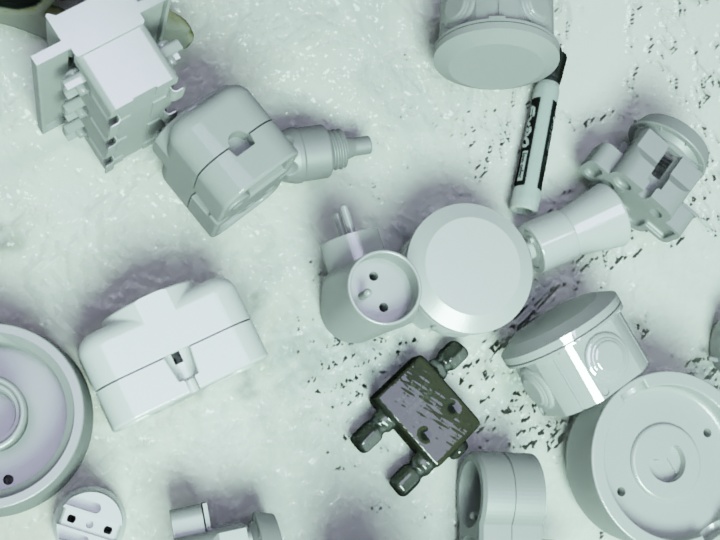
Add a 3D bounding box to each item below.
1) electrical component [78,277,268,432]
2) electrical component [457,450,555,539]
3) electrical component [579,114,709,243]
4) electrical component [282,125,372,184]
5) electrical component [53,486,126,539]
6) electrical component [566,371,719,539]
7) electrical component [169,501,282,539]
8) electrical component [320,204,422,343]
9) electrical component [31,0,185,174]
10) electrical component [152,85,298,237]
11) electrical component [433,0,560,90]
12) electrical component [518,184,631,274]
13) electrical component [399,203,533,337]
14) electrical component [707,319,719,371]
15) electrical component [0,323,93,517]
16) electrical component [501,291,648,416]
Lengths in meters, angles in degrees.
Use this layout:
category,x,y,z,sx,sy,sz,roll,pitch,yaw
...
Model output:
category,x,y,z,sx,sy,sz,roll,pitch,yaw
electrical component,-0.109,0.045,0.615,0.095,0.054,0.059,-25,86,-17
electrical component,0.099,0.179,0.641,0.074,0.052,0.138,5,78,-13
electrical component,0.193,-0.065,0.712,0.078,0.058,0.057,40,75,-3
electrical component,-0.023,-0.074,0.671,0.061,0.035,0.035,-10,81,-18
electrical component,-0.148,0.139,0.590,0.040,0.046,0.040,3,78,-13
electrical component,0.181,0.120,0.669,0.108,0.060,0.108,3,78,-14
electrical component,-0.071,0.167,0.599,0.057,0.058,0.078,-9,81,-13
electrical component,0.000,0.000,0.639,0.044,0.077,0.079,-16,83,-17
electrical component,-0.139,-0.103,0.603,0.079,0.121,0.063,-33,90,-18
electrical component,-0.080,-0.065,0.623,0.054,0.095,0.059,-39,90,-18
electrical component,0.088,-0.153,0.692,0.080,0.080,0.051,7,72,-13
electrical component,0.136,-0.024,0.698,0.065,0.044,0.044,-23,85,-12
electrical component,0.062,0.002,0.668,0.080,0.051,0.080,3,78,-13
electrical component,0.271,0.053,0.715,0.078,0.040,0.040,9,77,-12
electrical component,-0.200,0.080,0.582,0.108,0.060,0.108,3,78,-13
electrical component,0.132,0.051,0.662,0.080,0.080,0.051,-32,93,-18
